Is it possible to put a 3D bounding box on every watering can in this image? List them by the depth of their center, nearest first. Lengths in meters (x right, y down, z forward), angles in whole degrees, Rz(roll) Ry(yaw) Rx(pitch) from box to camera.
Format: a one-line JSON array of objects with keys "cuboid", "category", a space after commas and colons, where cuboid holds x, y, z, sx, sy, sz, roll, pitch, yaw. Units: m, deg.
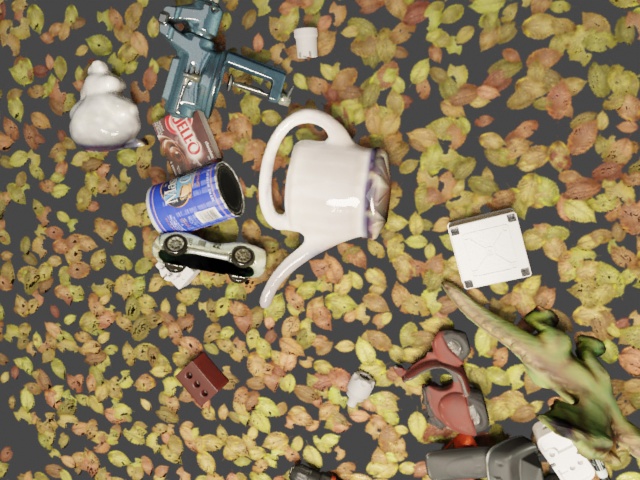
[{"cuboid": [0.003, -0.044, 0.867, 0.224, 0.104, 0.346, 7, 97, 11], "category": "watering can"}]

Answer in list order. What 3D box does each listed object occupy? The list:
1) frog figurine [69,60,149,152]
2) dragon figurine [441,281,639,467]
[{"cuboid": [-0.392, -0.242, 0.930, 0.137, 0.124, 0.157, 6, 111, 31], "category": "frog figurine"}, {"cuboid": [0.352, 0.211, 0.754, 0.411, 0.245, 0.120, 29, 109, 6], "category": "dragon figurine"}]
